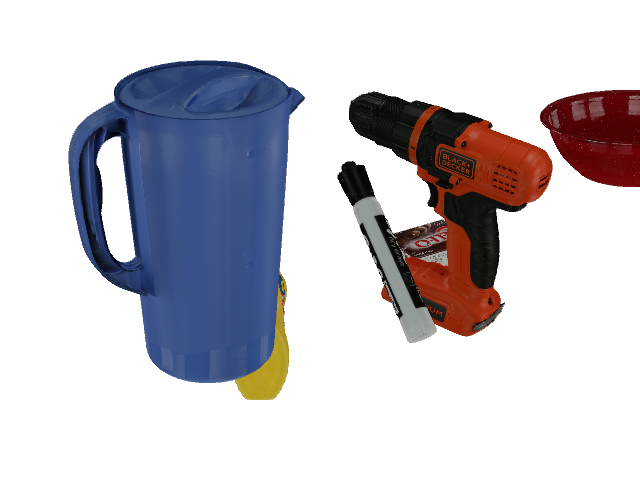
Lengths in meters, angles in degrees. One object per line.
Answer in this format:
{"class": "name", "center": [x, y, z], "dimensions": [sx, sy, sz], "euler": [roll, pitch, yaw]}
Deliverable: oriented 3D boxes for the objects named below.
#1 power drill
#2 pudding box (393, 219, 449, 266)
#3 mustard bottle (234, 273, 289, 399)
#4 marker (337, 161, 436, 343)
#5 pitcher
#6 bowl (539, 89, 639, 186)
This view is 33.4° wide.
{"class": "power drill", "center": [0.097, -0.023, 0.906], "dimensions": [0.185, 0.188, 0.057], "euler": [26, 41, 30]}
{"class": "pudding box", "center": [0.164, 0.011, 1.605], "dimensions": [0.113, 0.039, 0.090], "euler": [-18, 28, -23]}
{"class": "mustard bottle", "center": [-0.064, 0.081, 1.151], "dimensions": [0.058, 0.096, 0.191], "euler": [-1, 28, -3]}
{"class": "marker", "center": [0.039, 0.005, 0.654], "dimensions": [0.020, 0.121, 0.020], "euler": [-20, -19, -7]}
{"class": "pitcher", "center": [-0.099, -0.010, 0.842], "dimensions": [0.149, 0.243, 0.145], "euler": [7, 27, 11]}
{"class": "bowl", "center": [0.283, -0.090, 0.977], "dimensions": [0.162, 0.055, 0.162], "euler": [-4, 24, 1]}
